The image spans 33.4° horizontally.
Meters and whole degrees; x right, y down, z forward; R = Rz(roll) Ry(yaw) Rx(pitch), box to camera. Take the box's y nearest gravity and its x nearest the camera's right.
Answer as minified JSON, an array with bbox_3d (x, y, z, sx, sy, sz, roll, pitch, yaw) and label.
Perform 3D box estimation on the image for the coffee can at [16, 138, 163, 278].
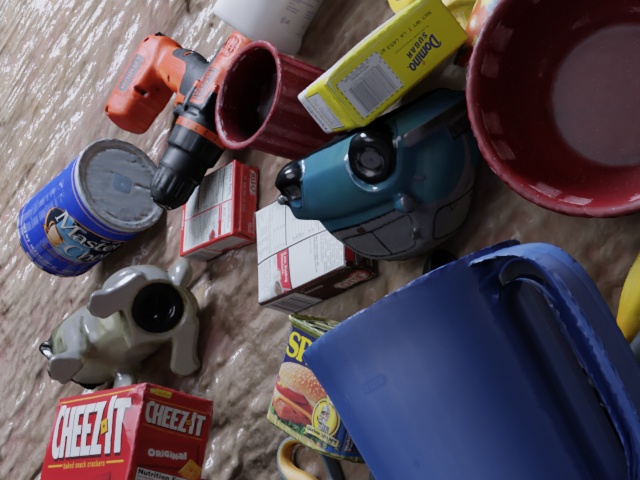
[{"bbox_3d":[-0.243,-0.032,1.127,0.141,0.102,0.103,-30,56,43],"label":"coffee can"}]

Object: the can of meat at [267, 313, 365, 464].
[{"bbox_3d":[0.010,0.110,0.796,0.102,0.057,0.084,21,98,53],"label":"can of meat"}]

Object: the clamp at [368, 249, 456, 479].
[{"bbox_3d":[0.074,0.113,0.711,0.210,0.036,0.165,-66,21,16],"label":"clamp"}]

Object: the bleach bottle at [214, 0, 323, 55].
[{"bbox_3d":[0.008,-0.282,0.910,0.068,0.102,0.251,37,104,12],"label":"bleach bottle"}]

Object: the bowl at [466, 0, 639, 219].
[{"bbox_3d":[0.171,-0.091,0.631,0.162,0.055,0.162,-3,85,29],"label":"bowl"}]

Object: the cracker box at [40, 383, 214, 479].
[{"bbox_3d":[-0.171,0.228,0.838,0.164,0.072,0.213,-18,57,50],"label":"cracker box"}]

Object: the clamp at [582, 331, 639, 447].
[{"bbox_3d":[0.173,0.113,0.601,0.172,0.039,0.120,-43,54,44],"label":"clamp"}]

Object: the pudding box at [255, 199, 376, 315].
[{"bbox_3d":[-0.006,0.001,0.867,0.114,0.039,0.090,-26,58,42],"label":"pudding box"}]

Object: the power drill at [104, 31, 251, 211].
[{"bbox_3d":[-0.140,-0.126,1.043,0.188,0.057,0.184,24,82,51],"label":"power drill"}]

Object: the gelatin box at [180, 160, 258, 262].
[{"bbox_3d":[-0.094,-0.025,0.995,0.089,0.030,0.073,-21,61,46],"label":"gelatin box"}]

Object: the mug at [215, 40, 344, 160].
[{"bbox_3d":[-0.035,-0.117,0.907,0.117,0.081,0.093,46,115,48],"label":"mug"}]

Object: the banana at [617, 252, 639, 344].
[{"bbox_3d":[0.229,-0.010,0.571,0.198,0.037,0.069,-36,54,40],"label":"banana"}]

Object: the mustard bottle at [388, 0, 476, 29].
[{"bbox_3d":[0.085,-0.218,0.807,0.096,0.058,0.191,-44,47,37],"label":"mustard bottle"}]

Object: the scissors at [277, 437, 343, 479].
[{"bbox_3d":[0.018,0.217,0.782,0.202,0.016,0.096,37,109,50],"label":"scissors"}]

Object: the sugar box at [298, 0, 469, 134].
[{"bbox_3d":[0.039,-0.120,0.757,0.093,0.048,0.176,-39,5,-2],"label":"sugar box"}]

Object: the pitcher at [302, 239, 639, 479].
[{"bbox_3d":[0.107,0.126,0.546,0.145,0.149,0.243,-29,78,3],"label":"pitcher"}]
